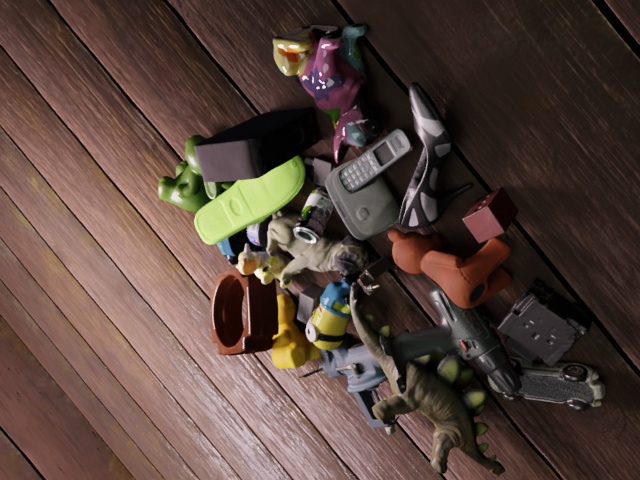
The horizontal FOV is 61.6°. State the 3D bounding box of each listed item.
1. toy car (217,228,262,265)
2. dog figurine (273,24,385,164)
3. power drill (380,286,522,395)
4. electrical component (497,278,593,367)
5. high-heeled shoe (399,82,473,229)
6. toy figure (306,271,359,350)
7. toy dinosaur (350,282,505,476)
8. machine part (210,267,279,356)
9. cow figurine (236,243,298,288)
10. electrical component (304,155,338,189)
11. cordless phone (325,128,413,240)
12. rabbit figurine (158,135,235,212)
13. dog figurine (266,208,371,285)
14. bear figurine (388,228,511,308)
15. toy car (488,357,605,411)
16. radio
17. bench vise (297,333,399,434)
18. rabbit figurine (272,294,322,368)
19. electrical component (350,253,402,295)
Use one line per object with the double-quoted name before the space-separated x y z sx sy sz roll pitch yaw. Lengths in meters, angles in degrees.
"toy car" -0.201 -0.027 1.241 0.103 0.109 0.161 39 150 43
"dog figurine" 0.019 -0.248 0.928 0.192 0.108 0.218 11 125 31
"power drill" 0.228 0.209 0.987 0.207 0.086 0.232 -26 76 10
"electrical component" 0.382 0.151 0.932 0.115 0.058 0.134 36 132 17
"high-heeled shoe" 0.154 -0.127 0.885 0.145 0.086 0.248 -26 120 16
"toy figure" 0.034 0.155 1.153 0.089 0.082 0.180 31 105 7
"toy dinosaur" 0.200 0.290 1.072 0.471 0.105 0.198 42 91 3
"machine part" -0.182 0.170 1.284 0.201 0.087 0.201 -23 67 52
"cow figurine" -0.129 0.048 1.188 0.098 0.167 0.068 34 98 38
"electrical component" 0.010 -0.132 1.062 0.094 0.021 0.063 22 128 24
"cordless phone" 0.111 -0.098 0.958 0.184 0.088 0.146 -37 75 36
"rabbit figurine" -0.272 -0.145 1.196 0.159 0.121 0.170 35 132 13
"dog figurine" 0.000 -0.003 1.111 0.191 0.121 0.172 -16 111 28
"bear figurine" 0.223 0.033 0.957 0.196 0.132 0.120 41 160 45
"toy car" 0.408 0.258 0.981 0.202 0.056 0.073 -3 108 37
"radio" -0.106 -0.177 0.980 0.131 0.229 0.073 2 118 31
"bench vise" 0.093 0.324 1.206 0.224 0.129 0.240 -27 87 34
"rabbit figurine" -0.081 0.215 1.303 0.162 0.122 0.173 -12 95 51
"electrical component" 0.115 0.069 1.060 0.045 0.102 0.078 51 157 8
